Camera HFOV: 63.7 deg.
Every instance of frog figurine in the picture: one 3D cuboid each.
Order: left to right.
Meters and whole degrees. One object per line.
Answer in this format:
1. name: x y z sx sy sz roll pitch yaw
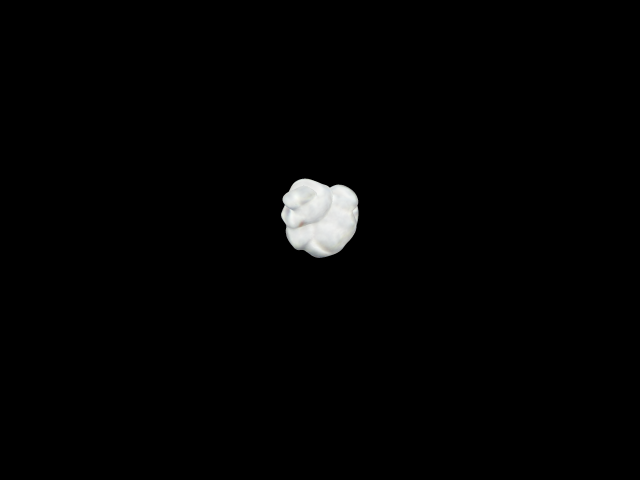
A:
1. frog figurine: 0.003 -0.043 0.850 0.138 0.124 0.157 -31 -14 -8
